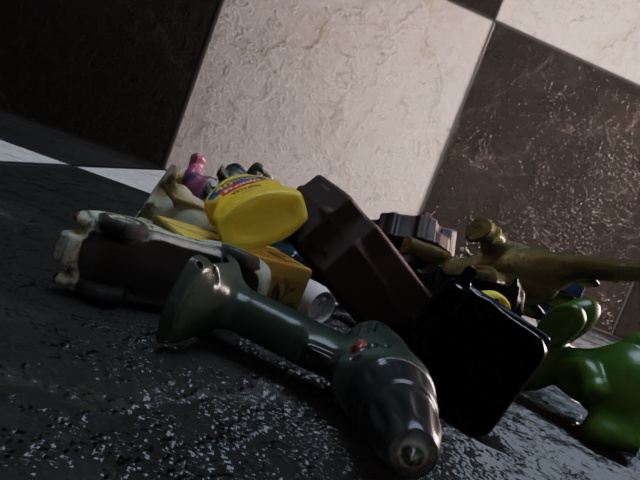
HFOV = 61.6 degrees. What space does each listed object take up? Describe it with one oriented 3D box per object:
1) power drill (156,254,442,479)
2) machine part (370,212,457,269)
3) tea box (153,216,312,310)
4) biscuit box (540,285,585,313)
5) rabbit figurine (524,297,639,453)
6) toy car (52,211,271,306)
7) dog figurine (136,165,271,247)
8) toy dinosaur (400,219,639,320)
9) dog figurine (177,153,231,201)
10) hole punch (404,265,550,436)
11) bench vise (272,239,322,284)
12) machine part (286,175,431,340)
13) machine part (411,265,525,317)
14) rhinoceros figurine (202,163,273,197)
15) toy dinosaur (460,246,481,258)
[{"bbox_3d":[-0.012,0.080,0.406,0.207,0.086,0.232,17,2,8],"label":"power drill"},{"bbox_3d":[0.155,0.015,0.945,0.179,0.056,0.179,12,-29,7],"label":"machine part"},{"bbox_3d":[-0.108,0.033,0.621,0.169,0.068,0.098,16,7,-39],"label":"tea box"},{"bbox_3d":[0.410,0.129,0.949,0.063,0.202,0.059,21,5,14],"label":"biscuit box"},{"bbox_3d":[0.296,0.149,0.635,0.170,0.159,0.121,11,7,36],"label":"rabbit figurine"},{"bbox_3d":[-0.136,0.028,0.492,0.201,0.073,0.056,18,5,-36],"label":"toy car"},{"bbox_3d":[-0.163,-0.004,0.764,0.190,0.121,0.172,34,3,-20],"label":"dog figurine"},{"bbox_3d":[0.274,0.050,0.772,0.198,0.105,0.472,23,-15,-33],"label":"toy dinosaur"},{"bbox_3d":[-0.219,-0.051,1.006,0.108,0.191,0.219,22,37,-26],"label":"dog figurine"},{"bbox_3d":[0.146,0.107,0.517,0.116,0.142,0.092,39,14,28],"label":"hole punch"},{"bbox_3d":[-0.002,0.007,0.907,0.224,0.128,0.241,0,21,17],"label":"bench vise"},{"bbox_3d":[0.040,0.028,0.658,0.201,0.087,0.201,49,0,-24],"label":"machine part"},{"bbox_3d":[0.183,0.064,0.662,0.139,0.039,0.084,6,-31,43],"label":"machine part"},{"bbox_3d":[-0.131,-0.065,0.873,0.112,0.073,0.190,31,39,-16],"label":"rhinoceros figurine"},{"bbox_3d":[0.382,0.120,1.162,0.192,0.131,0.404,54,8,25],"label":"toy dinosaur"}]
